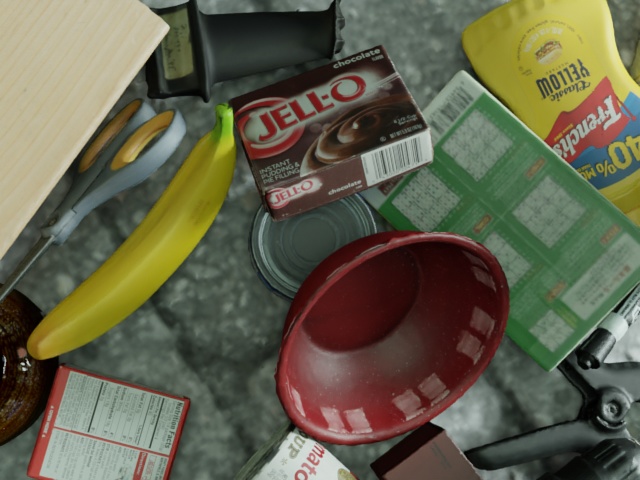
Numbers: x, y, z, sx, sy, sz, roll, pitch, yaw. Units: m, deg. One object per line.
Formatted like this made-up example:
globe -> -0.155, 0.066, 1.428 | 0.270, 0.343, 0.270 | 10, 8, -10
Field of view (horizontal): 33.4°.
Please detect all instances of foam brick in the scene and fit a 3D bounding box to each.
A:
foam brick -> 0.079, 0.166, 0.695 | 0.053, 0.051, 0.078 | -36, 89, -7

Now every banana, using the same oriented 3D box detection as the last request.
banana -> -0.111, 0.000, 0.686 | 0.037, 0.069, 0.198 | 36, 88, 32

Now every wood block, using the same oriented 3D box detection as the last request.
wood block -> -0.191, -0.068, 0.628 | 0.090, 0.090, 0.206 | 38, 73, -19

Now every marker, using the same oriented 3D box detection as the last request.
marker -> 0.208, 0.042, 0.713 | 0.020, 0.020, 0.121 | 45, 66, 0

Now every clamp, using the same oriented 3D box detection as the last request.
clamp -> 0.180, 0.122, 0.711 | 0.171, 0.039, 0.120 | 26, 83, 1

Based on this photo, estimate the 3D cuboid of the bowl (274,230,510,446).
bowl -> 0.037, 0.051, 0.675 | 0.162, 0.055, 0.162 | -13, 127, -19

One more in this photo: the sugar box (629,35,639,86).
sugar box -> 0.310, -0.124, 0.737 | 0.176, 0.048, 0.093 | 19, 84, 1

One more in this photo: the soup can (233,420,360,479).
soup can -> -0.003, 0.173, 0.680 | 0.102, 0.068, 0.068 | 42, 84, 0

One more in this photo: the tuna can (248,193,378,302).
tuna can -> -0.005, 0.001, 0.709 | 0.086, 0.034, 0.086 | 0, 86, -4

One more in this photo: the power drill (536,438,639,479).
power drill -> 0.158, 0.235, 0.666 | 0.184, 0.057, 0.187 | -34, 107, -5

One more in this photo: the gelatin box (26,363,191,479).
gelatin box -> -0.135, 0.126, 0.690 | 0.089, 0.030, 0.073 | 16, 85, -8

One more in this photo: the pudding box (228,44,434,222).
pudding box -> 0.006, -0.070, 0.688 | 0.113, 0.039, 0.090 | -19, 51, -4

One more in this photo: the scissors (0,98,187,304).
scissors -> -0.145, -0.015, 0.652 | 0.016, 0.096, 0.201 | 48, 52, -32

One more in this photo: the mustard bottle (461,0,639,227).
mustard bottle -> 0.176, -0.076, 0.714 | 0.096, 0.058, 0.191 | -26, 90, 10
